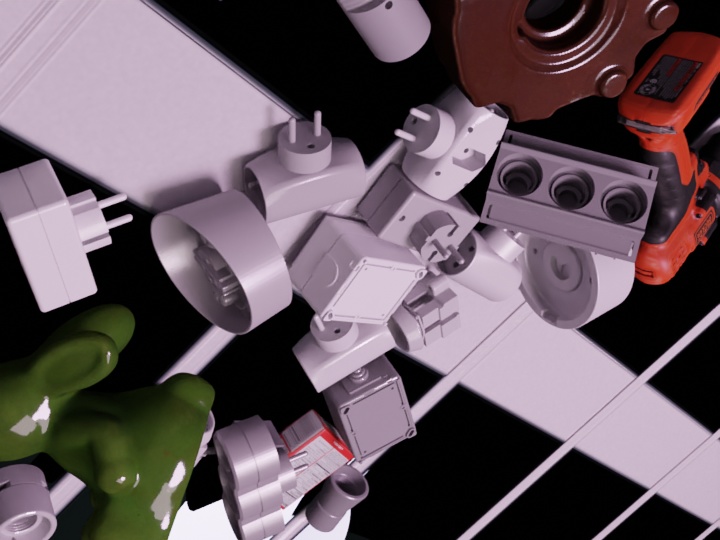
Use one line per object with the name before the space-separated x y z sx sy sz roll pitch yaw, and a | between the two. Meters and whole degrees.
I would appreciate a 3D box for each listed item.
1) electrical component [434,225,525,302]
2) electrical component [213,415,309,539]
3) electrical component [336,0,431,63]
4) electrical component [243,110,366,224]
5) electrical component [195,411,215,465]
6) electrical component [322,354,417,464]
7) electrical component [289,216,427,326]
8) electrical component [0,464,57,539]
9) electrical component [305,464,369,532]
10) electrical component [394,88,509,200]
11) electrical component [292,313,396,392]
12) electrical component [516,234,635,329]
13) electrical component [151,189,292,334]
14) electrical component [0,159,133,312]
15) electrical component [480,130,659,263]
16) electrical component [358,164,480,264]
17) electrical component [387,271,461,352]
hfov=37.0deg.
electrical component | 0.113 -0.017 0.913 0.079 0.044 0.077 -47 140 14
electrical component | -0.077 0.174 0.911 0.074 0.052 0.138 -20 138 -19
electrical component | 0.009 -0.173 0.680 0.043 0.043 0.081 -39 141 4
electrical component | -0.038 -0.076 0.744 0.077 0.043 0.079 -18 138 -20
electrical component | -0.153 0.130 0.859 0.078 0.058 0.057 17 121 -44
electrical component | 0.003 0.112 0.956 0.062 0.061 0.096 -27 133 -11
electrical component | 0.000 0.000 0.840 0.096 0.061 0.061 8 124 -51
electrical component | -0.268 0.188 0.841 0.055 0.047 0.055 -20 139 -19
electrical component | -0.026 0.229 1.065 0.044 0.044 0.065 6 131 -40
electrical component | 0.058 -0.098 0.791 0.079 0.043 0.077 16 119 -44
electrical component | -0.018 0.055 0.891 0.077 0.043 0.079 -31 141 -6
electrical component | 0.189 -0.009 0.931 0.060 0.108 0.108 -18 139 -29
electrical component | -0.092 -0.005 0.738 0.064 0.099 0.099 -27 141 -20
electrical component | -0.183 -0.028 0.684 0.076 0.047 0.083 -22 139 -17
electrical component | 0.163 -0.055 0.848 0.063 0.121 0.078 76 30 -73
electrical component | 0.055 -0.032 0.830 0.083 0.075 0.047 17 120 -45
electrical component | 0.053 0.039 0.927 0.055 0.048 0.066 -32 142 -17
